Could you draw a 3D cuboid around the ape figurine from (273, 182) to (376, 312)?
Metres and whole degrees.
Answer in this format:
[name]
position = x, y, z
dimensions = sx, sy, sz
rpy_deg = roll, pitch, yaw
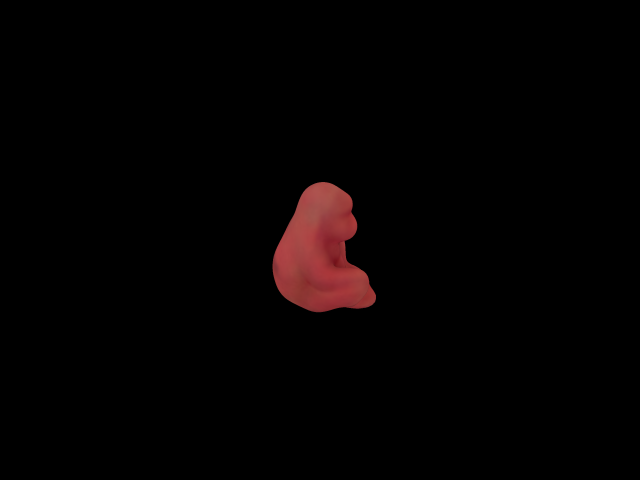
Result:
[ape figurine]
position = 0.004, 0.001, 0.400
dimensions = 0.076, 0.092, 0.078
rpy_deg = 2, 43, 2
